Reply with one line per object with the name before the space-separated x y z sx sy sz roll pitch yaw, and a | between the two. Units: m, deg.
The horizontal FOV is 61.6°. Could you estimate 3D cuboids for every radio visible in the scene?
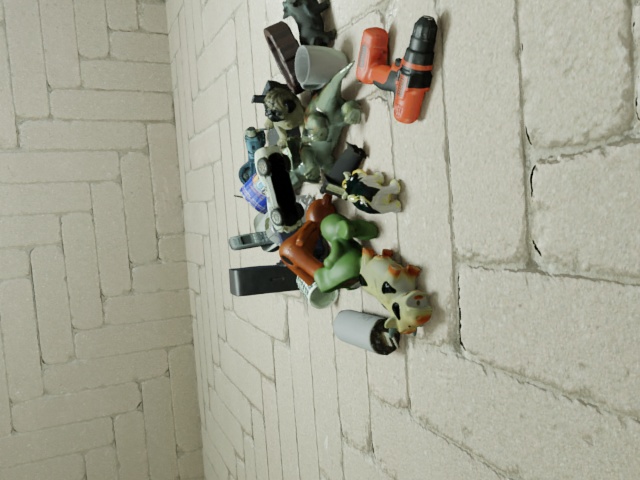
radio | -0.131 0.105 1.462 0.131 0.229 0.073 175 92 -69

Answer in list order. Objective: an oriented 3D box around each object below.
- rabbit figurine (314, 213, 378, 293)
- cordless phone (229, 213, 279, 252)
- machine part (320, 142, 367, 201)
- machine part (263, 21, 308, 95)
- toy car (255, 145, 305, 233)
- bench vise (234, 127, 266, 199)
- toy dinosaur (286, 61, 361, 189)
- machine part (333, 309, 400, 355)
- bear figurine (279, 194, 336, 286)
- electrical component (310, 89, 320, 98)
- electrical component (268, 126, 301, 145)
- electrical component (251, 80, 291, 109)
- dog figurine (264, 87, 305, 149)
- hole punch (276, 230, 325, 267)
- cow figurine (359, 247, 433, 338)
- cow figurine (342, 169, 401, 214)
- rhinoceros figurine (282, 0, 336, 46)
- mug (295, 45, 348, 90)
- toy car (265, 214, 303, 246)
rabbit figurine | 0.047 0.013 1.175 0.159 0.121 0.170 -46 56 51
cordless phone | -0.193 -0.025 1.624 0.088 0.184 0.147 107 147 -49
machine part | 0.057 -0.150 1.191 0.039 0.084 0.138 -86 18 -52
machine part | -0.074 -0.438 1.293 0.179 0.056 0.179 61 178 4
toy car | -0.092 -0.114 1.218 0.056 0.073 0.201 -6 102 50
bench vise | -0.190 -0.218 1.632 0.223 0.129 0.241 102 169 -49
toy dinosaur | 0.002 -0.255 1.239 0.192 0.131 0.404 64 142 42
machine part | 0.097 0.195 1.157 0.243 0.079 0.079 179 86 -67
bear figurine | -0.006 -0.007 1.293 0.132 0.196 0.120 41 156 2
electrical component | -0.011 -0.399 1.339 0.063 0.021 0.094 180 84 -66
electrical component | -0.104 -0.305 1.524 0.115 0.058 0.134 138 124 -63
electrical component | -0.137 -0.403 1.501 0.074 0.119 0.048 122 137 -57
dog figurine | -0.096 -0.342 1.330 0.172 0.121 0.190 57 176 24
hole punch | -0.049 0.022 1.391 0.116 0.142 0.092 -160 71 -76
cow figurine | 0.142 0.103 1.032 0.195 0.085 0.127 39 123 55
cow figurine | 0.086 -0.099 1.096 0.167 0.098 0.068 -142 45 -58
rhinoceros figurine | -0.035 -0.525 1.261 0.073 0.112 0.190 -36 70 65
mug | 0.005 -0.380 1.205 0.109 0.107 0.081 109 147 -49
toy car | -0.104 -0.043 1.523 0.109 0.103 0.161 -29 70 63
